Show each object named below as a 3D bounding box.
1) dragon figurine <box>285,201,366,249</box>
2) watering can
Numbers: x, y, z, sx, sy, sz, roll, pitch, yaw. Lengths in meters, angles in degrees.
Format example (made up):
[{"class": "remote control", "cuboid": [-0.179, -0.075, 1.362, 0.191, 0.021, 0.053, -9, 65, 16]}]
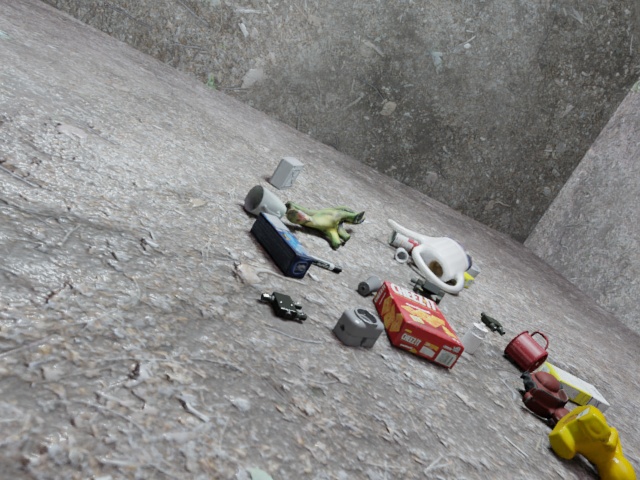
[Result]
[{"class": "dragon figurine", "cuboid": [0.005, -0.083, 1.640, 0.243, 0.121, 0.413, 24, 12, 10]}, {"class": "watering can", "cuboid": [0.403, 0.037, 1.833, 0.226, 0.352, 0.102, -16, -30, -40]}]
